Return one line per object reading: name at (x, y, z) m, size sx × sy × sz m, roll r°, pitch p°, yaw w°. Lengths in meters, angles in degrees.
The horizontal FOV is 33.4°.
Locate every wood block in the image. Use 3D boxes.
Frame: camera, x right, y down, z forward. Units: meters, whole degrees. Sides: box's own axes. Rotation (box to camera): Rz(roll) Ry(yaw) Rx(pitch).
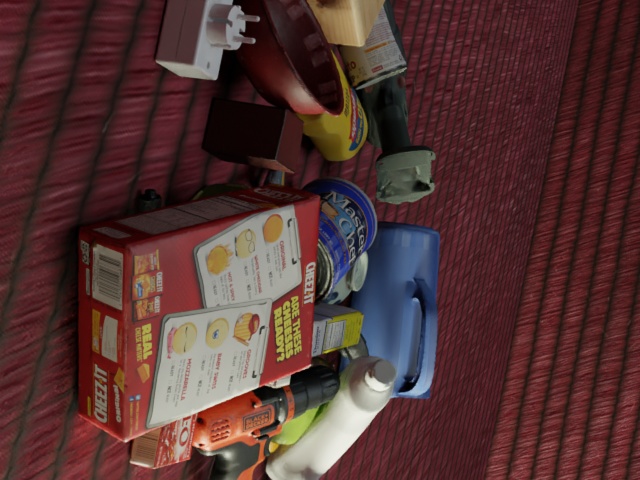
wood block at (0.001, -0.302, 1.060) m, size 0.206 × 0.091 × 0.090 m, roll 75°, pitch 32°, yaw -51°

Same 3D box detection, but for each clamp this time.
clamp at (0.034, 0.127, 1.371) m, size 0.039 × 0.120 × 0.171 m, roll -36°, pitch 140°, yaw -12°

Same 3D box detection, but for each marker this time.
marker at (-0.144, 0.016, 0.907) m, size 0.020 × 0.020 × 0.121 m, roll -37°, pitch 133°, yaw -63°

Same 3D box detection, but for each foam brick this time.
foam brick at (-0.061, -0.098, 1.000) m, size 0.053 × 0.078 × 0.051 m, roll 28°, pitch 74°, yaw -70°

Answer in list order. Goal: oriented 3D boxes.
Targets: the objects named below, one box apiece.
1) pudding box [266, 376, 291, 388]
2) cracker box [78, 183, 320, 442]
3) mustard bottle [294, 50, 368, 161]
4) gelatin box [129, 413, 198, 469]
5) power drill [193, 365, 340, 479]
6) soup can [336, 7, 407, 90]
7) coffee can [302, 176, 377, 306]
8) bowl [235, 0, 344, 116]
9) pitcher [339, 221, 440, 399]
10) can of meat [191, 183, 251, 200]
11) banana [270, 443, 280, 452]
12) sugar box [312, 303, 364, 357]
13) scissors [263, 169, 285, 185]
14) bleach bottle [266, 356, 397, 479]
pudding box at (-0.068, 0.082, 1.050) m, size 0.039 × 0.090 × 0.113 m, roll 5°, pitch 95°, yaw -69°
cracker box at (-0.098, 0.051, 0.884) m, size 0.213 × 0.072 × 0.164 m, roll -17°, pitch 117°, yaw -46°
mustard bottle at (0.015, -0.143, 1.226) m, size 0.191 × 0.058 × 0.096 m, roll 45°, pitch 44°, yaw -68°
gelatin box at (-0.138, 0.160, 0.979) m, size 0.073 × 0.030 × 0.089 m, roll 13°, pitch 87°, yaw -71°
power drill at (-0.060, 0.226, 1.100) m, size 0.184 × 0.057 × 0.188 m, roll -12°, pitch 115°, yaw -34°
soup can at (0.051, -0.230, 1.212) m, size 0.102 × 0.069 × 0.068 m, roll 68°, pitch 24°, yaw -3°
coffee can at (-0.008, 0.001, 1.164) m, size 0.140 × 0.103 × 0.103 m, roll -46°, pitch 141°, yaw -58°
bowl at (-0.038, -0.180, 1.003) m, size 0.162 × 0.055 × 0.162 m, roll 54°, pitch 22°, yaw -33°
pitcher at (0.107, 0.100, 1.490) m, size 0.144 × 0.149 × 0.243 m, roll 16°, pitch 81°, yaw -71°
can of meat at (-0.096, 0.005, 0.987) m, size 0.102 × 0.057 × 0.084 m, roll -55°, pitch 146°, yaw -53°
banana at (-0.028, 0.159, 1.284) m, size 0.069 × 0.037 × 0.197 m, roll 78°, pitch 28°, yaw -46°
sugar box at (-0.022, 0.096, 1.185) m, size 0.176 × 0.093 × 0.048 m, roll -6°, pitch 104°, yaw -69°
scissors at (-0.049, -0.044, 1.086) m, size 0.201 × 0.016 × 0.096 m, roll -80°, pitch 176°, yaw -50°
bleach bottle at (0.019, 0.202, 1.210) m, size 0.251 × 0.068 × 0.102 m, roll -52°, pitch -167°, yaw 54°
